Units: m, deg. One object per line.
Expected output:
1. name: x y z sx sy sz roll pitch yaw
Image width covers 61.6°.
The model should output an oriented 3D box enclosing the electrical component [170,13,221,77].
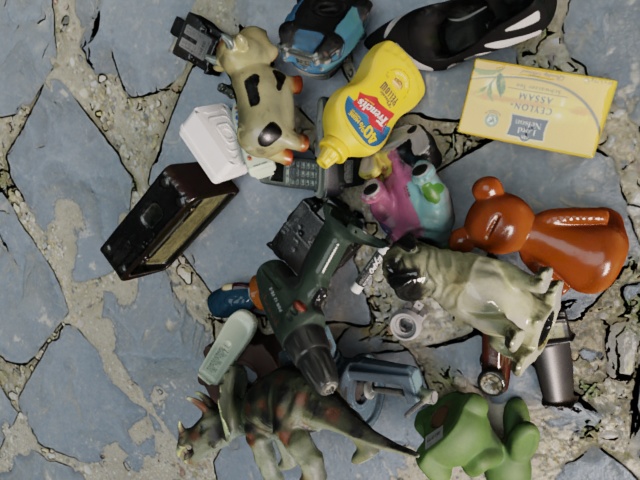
1. electrical component: -0.201 -0.325 0.868 0.119 0.048 0.074 38 111 10

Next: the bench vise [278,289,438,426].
1. bench vise: 0.060 0.201 0.812 0.241 0.129 0.223 -3 107 40

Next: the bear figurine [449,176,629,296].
1. bear figurine: 0.275 -0.006 0.684 0.196 0.132 0.120 21 108 16

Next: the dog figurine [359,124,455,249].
1. dog figurine: 0.146 -0.032 0.759 0.108 0.192 0.219 -20 126 21

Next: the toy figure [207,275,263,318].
1. toy figure: -0.117 0.092 0.908 0.155 0.064 0.058 -16 56 20

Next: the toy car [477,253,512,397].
1. toy car: 0.245 0.117 0.748 0.053 0.089 0.202 2 99 22

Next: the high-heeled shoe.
1. high-heeled shoe: 0.162 -0.268 0.677 0.249 0.145 0.086 -2 98 21

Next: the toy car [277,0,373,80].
1. toy car: 0.006 -0.281 0.757 0.109 0.161 0.102 17 150 11

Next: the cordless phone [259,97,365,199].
1. cordless phone: -0.024 -0.142 0.822 0.184 0.088 0.146 11 105 40

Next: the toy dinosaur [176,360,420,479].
1. toy dinosaur: -0.046 0.247 0.772 0.405 0.131 0.192 -30 85 37

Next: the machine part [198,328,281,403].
1. machine part: -0.128 0.239 0.941 0.180 0.056 0.179 4 102 21

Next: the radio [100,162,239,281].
1. radio: -0.255 -0.031 0.900 0.229 0.131 0.073 -44 81 23

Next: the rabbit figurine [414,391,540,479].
1. rabbit figurine: 0.245 0.297 0.788 0.170 0.121 0.159 38 106 -8

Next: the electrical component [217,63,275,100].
1. electrical component: -0.118 -0.266 0.846 0.102 0.045 0.078 -25 92 24

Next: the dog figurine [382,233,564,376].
1. dog figurine: 0.184 0.068 0.668 0.191 0.172 0.121 22 68 38

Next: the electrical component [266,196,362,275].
1. electrical component: -0.002 -0.003 0.843 0.115 0.058 0.134 43 113 7

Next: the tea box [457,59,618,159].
1. tea box: 0.274 -0.169 0.692 0.170 0.068 0.098 14 105 18

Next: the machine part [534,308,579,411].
1. machine part: 0.324 0.169 0.754 0.084 0.039 0.138 -15 92 16

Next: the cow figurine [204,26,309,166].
1. cow figurine: -0.090 -0.210 0.761 0.085 0.127 0.195 -22 70 51

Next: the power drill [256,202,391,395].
1. power drill: 0.007 0.065 0.740 0.232 0.086 0.207 45 112 47
